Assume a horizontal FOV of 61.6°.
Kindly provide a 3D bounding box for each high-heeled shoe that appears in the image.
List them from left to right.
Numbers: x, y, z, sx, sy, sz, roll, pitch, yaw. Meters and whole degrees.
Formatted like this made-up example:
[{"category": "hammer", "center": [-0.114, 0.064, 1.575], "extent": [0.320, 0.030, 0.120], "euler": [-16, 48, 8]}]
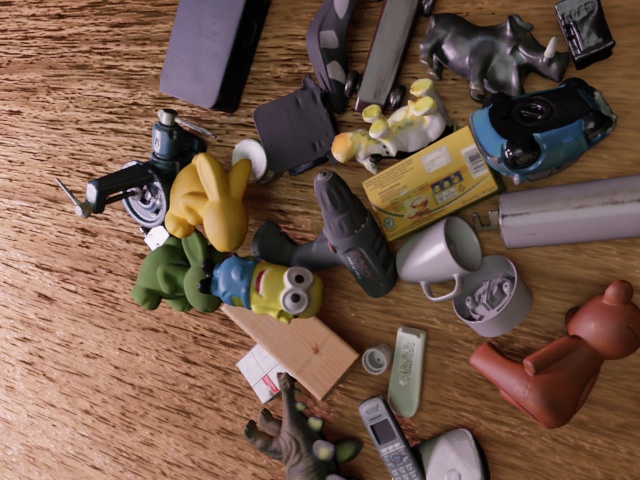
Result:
[{"category": "high-heeled shoe", "center": [0.050, -0.324, 0.797], "extent": [0.145, 0.086, 0.248], "euler": [-18, 111, -6]}]

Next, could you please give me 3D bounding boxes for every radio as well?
[{"category": "radio", "center": [-0.174, -0.334, 0.891], "extent": [0.131, 0.073, 0.229], "euler": [27, 109, 21]}]

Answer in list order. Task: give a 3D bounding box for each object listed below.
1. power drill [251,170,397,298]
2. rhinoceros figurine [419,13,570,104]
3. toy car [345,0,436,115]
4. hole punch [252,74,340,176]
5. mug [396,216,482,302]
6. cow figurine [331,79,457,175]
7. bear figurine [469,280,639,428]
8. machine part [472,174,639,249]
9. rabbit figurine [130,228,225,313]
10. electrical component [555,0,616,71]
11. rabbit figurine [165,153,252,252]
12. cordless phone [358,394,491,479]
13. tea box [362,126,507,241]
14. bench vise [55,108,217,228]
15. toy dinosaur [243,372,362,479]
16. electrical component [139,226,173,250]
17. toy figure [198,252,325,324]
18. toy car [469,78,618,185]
[{"category": "power drill", "center": [-0.002, -0.002, 0.789], "extent": [0.207, 0.086, 0.231], "euler": [-13, 131, 36]}, {"category": "rhinoceros figurine", "center": [0.223, -0.240, 0.703], "extent": [0.191, 0.073, 0.112], "euler": [28, 97, 24]}, {"category": "toy car", "center": [0.099, -0.277, 0.767], "extent": [0.089, 0.053, 0.202], "euler": [17, 105, 3]}, {"category": "hole punch", "center": [-0.028, -0.165, 0.835], "extent": [0.116, 0.092, 0.142], "euler": [-19, 86, 11]}, {"category": "mug", "center": [0.162, 0.034, 0.750], "extent": [0.107, 0.081, 0.109], "euler": [-28, 61, 46]}, {"category": "cow figurine", "center": [0.104, -0.146, 0.763], "extent": [0.167, 0.098, 0.068], "euler": [-24, 47, 24]}, {"category": "bear figurine", "center": [0.312, 0.135, 0.684], "extent": [0.196, 0.120, 0.132], "euler": [-51, 27, -4]}, {"category": "machine part", "center": [0.316, -0.032, 0.671], "extent": [0.243, 0.079, 0.079], "euler": [-8, 92, 27]}, {"category": "rabbit figurine", "center": [-0.218, 0.065, 0.935], "extent": [0.170, 0.121, 0.159], "euler": [15, 81, 39]}, {"category": "electrical component", "center": [0.313, -0.272, 0.647], "extent": [0.048, 0.075, 0.119], "euler": [-21, 90, 27]}, {"category": "rabbit figurine", "center": [-0.155, -0.055, 0.836], "extent": [0.173, 0.122, 0.162], "euler": [51, 127, 48]}, {"category": "cordless phone", "center": [0.149, 0.297, 0.784], "extent": [0.146, 0.088, 0.184], "euler": [-34, 80, 26]}, {"category": "tea box", "center": [0.158, -0.075, 0.751], "extent": [0.170, 0.068, 0.098], "euler": [-25, 82, 28]}, {"category": "bench vise", "center": [-0.297, -0.103, 0.896], "extent": [0.129, 0.240, 0.223], "euler": [39, 127, 15]}, {"category": "toy dinosaur", "center": [-0.018, 0.428, 0.879], "extent": [0.199, 0.105, 0.470], "euler": [0, 105, 23]}, {"category": "electrical component", "center": [-0.305, -0.004, 1.021], "extent": [0.094, 0.021, 0.063], "euler": [48, 114, 14]}, {"category": "toy figure", "center": [-0.082, 0.066, 0.785], "extent": [0.180, 0.089, 0.082], "euler": [7, 98, 15]}, {"category": "toy car", "center": [0.271, -0.126, 0.669], "extent": [0.162, 0.102, 0.109], "euler": [-15, 54, 6]}]
